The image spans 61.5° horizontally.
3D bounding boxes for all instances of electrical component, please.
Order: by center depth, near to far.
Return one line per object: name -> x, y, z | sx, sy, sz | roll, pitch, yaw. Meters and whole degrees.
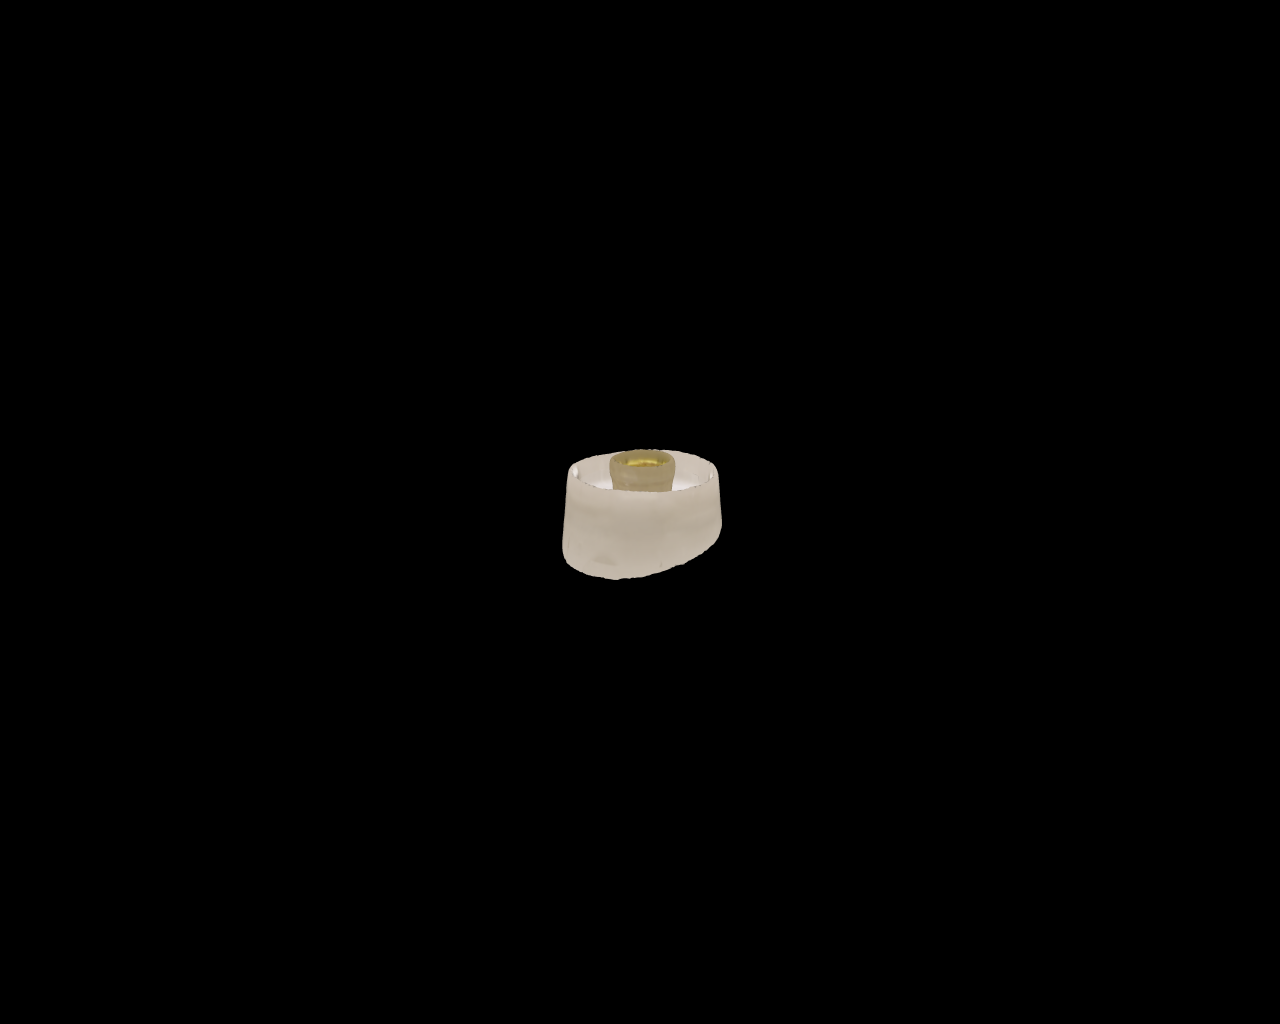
electrical component -> 0.001, -0.003, 0.650 | 0.099, 0.064, 0.099 | 0, 19, 0
